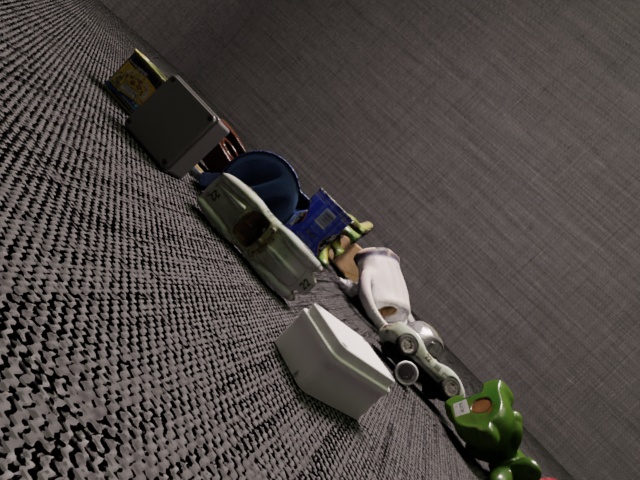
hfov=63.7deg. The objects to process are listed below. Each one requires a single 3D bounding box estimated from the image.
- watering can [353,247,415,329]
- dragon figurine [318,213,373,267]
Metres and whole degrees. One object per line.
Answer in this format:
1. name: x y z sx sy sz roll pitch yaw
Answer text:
1. watering can: 0.180 0.148 1.290 0.343 0.103 0.229 35 38 -50
2. dragon figurine: 0.004 -0.068 1.351 0.243 0.120 0.414 46 23 5
